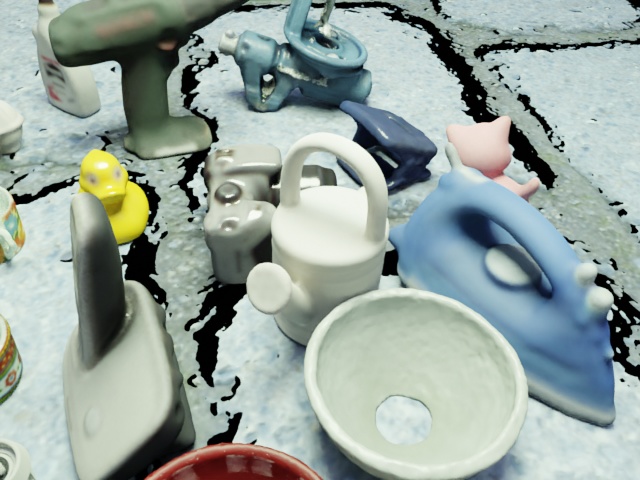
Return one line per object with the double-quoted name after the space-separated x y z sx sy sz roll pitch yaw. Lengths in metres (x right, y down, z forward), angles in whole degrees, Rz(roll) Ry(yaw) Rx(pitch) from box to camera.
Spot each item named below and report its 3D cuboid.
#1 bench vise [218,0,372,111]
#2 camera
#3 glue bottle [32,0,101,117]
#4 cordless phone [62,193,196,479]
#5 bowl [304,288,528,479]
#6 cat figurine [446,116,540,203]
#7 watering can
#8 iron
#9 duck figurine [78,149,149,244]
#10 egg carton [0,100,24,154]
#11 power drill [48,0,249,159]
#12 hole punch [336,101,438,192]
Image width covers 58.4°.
-0.026 -0.274 0.755 0.208 0.220 0.121 -12 46 -16 "bench vise"
-0.049 -0.041 0.594 0.137 0.101 0.143 -3 44 -7 "camera"
-0.338 -0.248 0.740 0.078 0.173 0.037 21 46 18 "glue bottle"
-0.152 0.071 0.408 0.094 0.185 0.147 -17 47 -20 "cordless phone"
0.069 0.122 0.450 0.167 0.075 0.167 2 43 -2 "bowl"
0.193 -0.077 0.637 0.067 0.118 0.127 -19 48 -22 "cat figurine"
0.006 0.003 0.484 0.101 0.194 0.173 9 44 6 "watering can"
0.176 0.028 0.507 0.119 0.141 0.257 -23 50 -25 "iron"
-0.228 -0.057 0.610 0.078 0.086 0.104 -19 48 -22 "duck figurine"
-0.438 -0.125 0.679 0.107 0.069 0.150 26 48 22 "egg carton"
-0.185 -0.207 0.681 0.230 0.208 0.075 -13 46 -16 "power drill"
0.081 -0.125 0.699 0.101 0.091 0.108 -22 49 -25 "hole punch"
